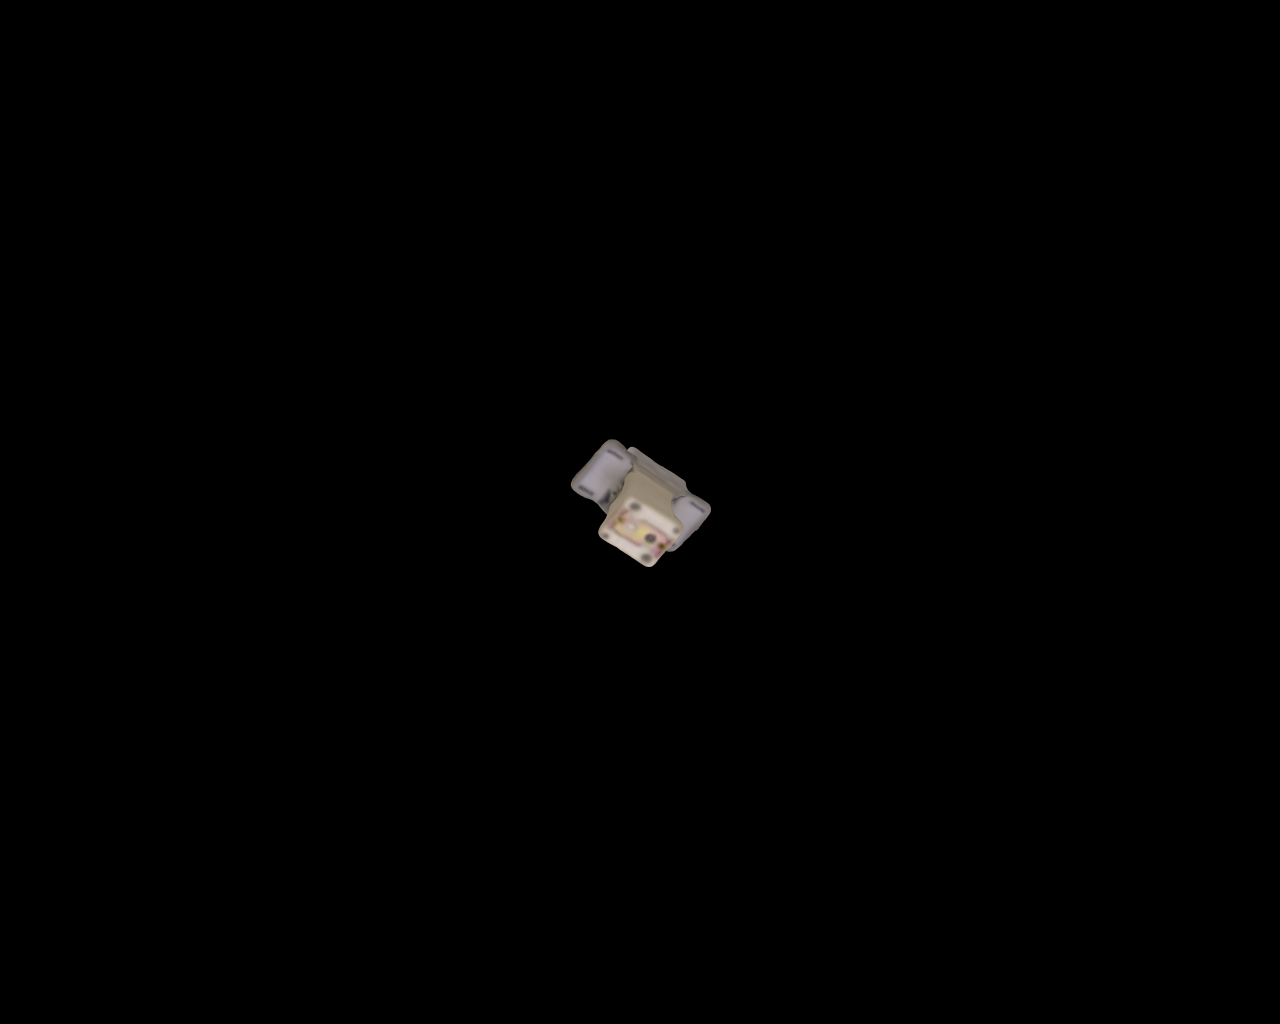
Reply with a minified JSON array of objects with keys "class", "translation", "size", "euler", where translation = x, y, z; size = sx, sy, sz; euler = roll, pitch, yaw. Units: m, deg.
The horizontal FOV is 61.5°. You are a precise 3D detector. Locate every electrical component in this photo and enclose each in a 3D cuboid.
[{"class":"electrical component","translation":[0.001,-0.003,0.650],"size":[0.081,0.042,0.064],"euler":[32,26,-18]}]
